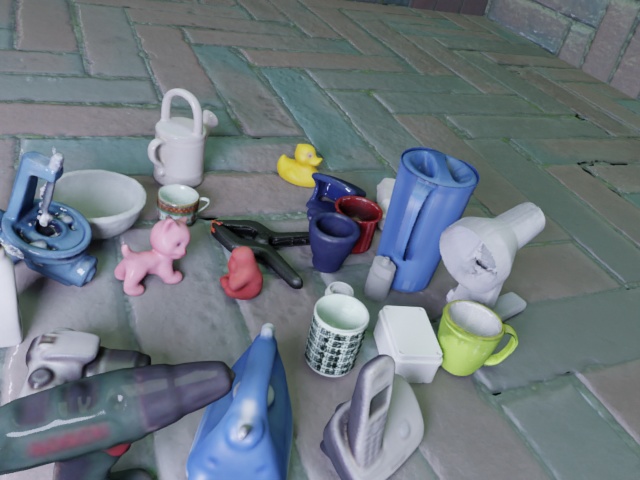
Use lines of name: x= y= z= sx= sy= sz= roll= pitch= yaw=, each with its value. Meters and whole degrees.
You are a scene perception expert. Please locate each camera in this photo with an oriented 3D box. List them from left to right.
camera: x=-0.277 y=0.170 z=0.685 sx=0.137 sy=0.101 sz=0.143 roll=6 pitch=35 yaw=-12

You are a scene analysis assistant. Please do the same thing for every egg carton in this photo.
egg carton: x=0.170 y=-0.073 z=1.215 sx=0.107 sy=0.069 sz=0.150 roll=12 pitch=34 yaw=-3

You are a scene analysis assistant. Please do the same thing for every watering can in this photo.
watering can: x=-0.275 y=-0.212 z=1.146 sx=0.101 sy=0.194 sz=0.173 roll=15 pitch=34 yaw=2

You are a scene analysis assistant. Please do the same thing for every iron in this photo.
iron: x=-0.081 y=0.184 z=0.698 sx=0.118 sy=0.141 sz=0.258 roll=12 pitch=34 yaw=-3

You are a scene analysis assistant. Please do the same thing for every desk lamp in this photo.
desk lamp: x=0.288 y=0.041 z=0.967 sx=0.204 sy=0.213 sz=0.117 roll=-17 pitch=45 yaw=-37

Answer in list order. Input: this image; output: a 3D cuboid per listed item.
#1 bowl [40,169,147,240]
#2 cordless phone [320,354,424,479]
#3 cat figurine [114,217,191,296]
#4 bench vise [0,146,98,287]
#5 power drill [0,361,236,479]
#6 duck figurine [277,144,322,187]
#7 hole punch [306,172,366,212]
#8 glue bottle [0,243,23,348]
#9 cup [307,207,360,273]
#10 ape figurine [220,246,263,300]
bowl: x=-0.385 y=-0.050 z=0.983 sx=0.167 sy=0.075 sz=0.167 roll=9 pitch=35 yaw=-6
cordless phone: x=0.080 y=0.200 z=0.694 sx=0.094 sy=0.185 sz=0.148 roll=34 pitch=39 yaw=27
cat figurine: x=-0.255 y=0.012 z=0.902 sx=0.128 sy=0.118 sz=0.067 roll=-20 pitch=46 yaw=-39
bench vise: x=-0.428 y=-0.034 z=0.816 sx=0.208 sy=0.220 sz=0.121 roll=4 pitch=36 yaw=-14
power drill: x=-0.205 y=0.207 z=0.563 sx=0.230 sy=0.208 sz=0.075 roll=-4 pitch=38 yaw=-24
duck figurine: x=-0.041 y=-0.174 z=1.269 sx=0.104 sy=0.086 sz=0.078 roll=21 pitch=35 yaw=11
hole punch: x=0.036 y=-0.103 z=1.191 sx=0.108 sy=0.091 sz=0.101 roll=26 pitch=36 yaw=17
glue bottle: x=-0.412 y=0.054 z=0.738 sx=0.037 sy=0.173 sz=0.078 roll=-6 pitch=39 yaw=-26
cup: x=0.009 y=0.004 z=1.027 sx=0.092 sy=0.095 sz=0.117 roll=-19 pitch=46 yaw=-38
ape figurine: x=-0.126 y=0.048 z=0.919 sx=0.076 sy=0.092 sz=0.078 roll=18 pitch=35 yaw=6
